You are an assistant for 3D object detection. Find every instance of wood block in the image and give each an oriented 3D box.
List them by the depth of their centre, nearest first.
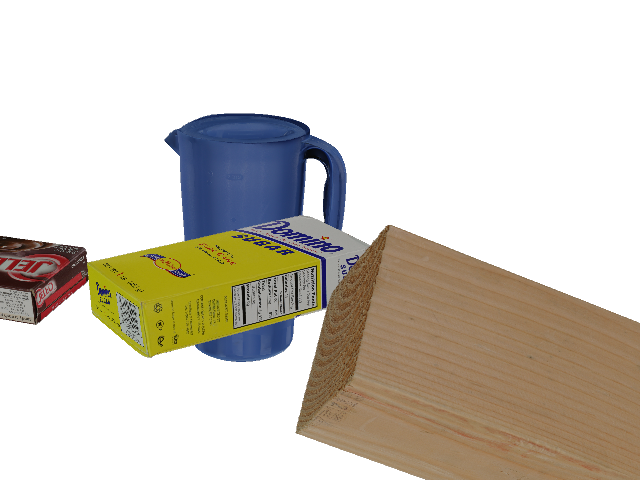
[{"bbox_3d":[0.104,0.083,0.559,0.206,0.090,0.090,21,-33,-10],"label":"wood block"}]

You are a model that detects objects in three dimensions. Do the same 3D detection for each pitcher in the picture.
[{"bbox_3d":[-0.069,-0.003,1.090,0.144,0.243,0.149,-10,22,-29],"label":"pitcher"}]

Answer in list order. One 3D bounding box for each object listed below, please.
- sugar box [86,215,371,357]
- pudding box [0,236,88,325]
[{"bbox_3d":[-0.060,0.026,0.735,0.175,0.048,0.093,-16,25,-30],"label":"sugar box"},{"bbox_3d":[-0.272,0.032,0.925,0.114,0.039,0.090,5,23,17],"label":"pudding box"}]
